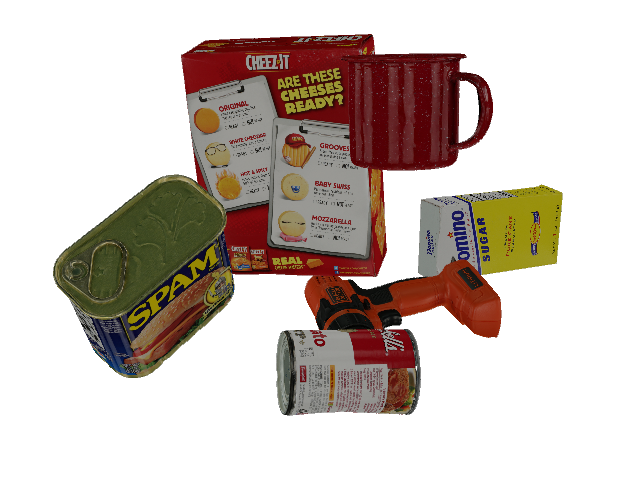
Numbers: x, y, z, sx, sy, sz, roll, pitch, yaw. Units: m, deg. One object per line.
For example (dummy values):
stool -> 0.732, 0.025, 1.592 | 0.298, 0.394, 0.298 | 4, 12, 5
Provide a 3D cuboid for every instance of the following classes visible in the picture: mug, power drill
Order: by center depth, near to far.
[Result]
mug -> 0.072, -0.096, 0.789 | 0.117, 0.081, 0.093 | 5, 13, 30
power drill -> 0.089, 0.079, 1.117 | 0.187, 0.057, 0.184 | -7, 28, -14

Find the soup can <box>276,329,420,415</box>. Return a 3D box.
soup can -> 0.020, 0.104, 0.839 | 0.102, 0.068, 0.068 | 1, 0, -12

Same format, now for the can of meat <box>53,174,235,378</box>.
can of meat -> -0.100, 0.024, 0.641 | 0.057, 0.102, 0.084 | 39, -24, 24

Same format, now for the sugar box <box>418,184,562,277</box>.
sugar box -> 0.201, -0.009, 1.255 | 0.175, 0.093, 0.048 | -9, 19, -28

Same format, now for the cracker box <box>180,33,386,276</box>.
cracker box -> -0.028, -0.076, 0.977 | 0.164, 0.214, 0.072 | 1, 23, 13
